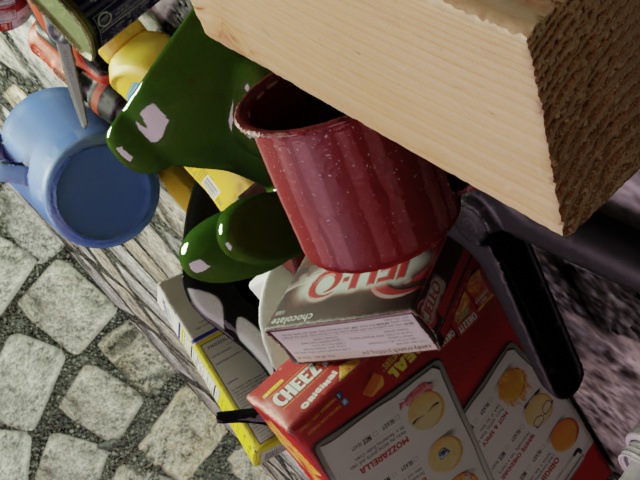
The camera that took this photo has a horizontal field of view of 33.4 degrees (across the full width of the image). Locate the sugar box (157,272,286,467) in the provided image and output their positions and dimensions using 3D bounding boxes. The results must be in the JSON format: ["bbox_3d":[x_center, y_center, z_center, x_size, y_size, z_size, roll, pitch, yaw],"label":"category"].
[{"bbox_3d":[-0.061,0.096,0.926,0.176,0.093,0.048,56,158,22],"label":"sugar box"}]

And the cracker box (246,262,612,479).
[{"bbox_3d":[0.078,0.129,0.702,0.213,0.164,0.072,56,165,-27],"label":"cracker box"}]

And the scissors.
[{"bbox_3d":[-0.182,-0.165,0.797,0.096,0.016,0.201,4,133,29],"label":"scissors"}]

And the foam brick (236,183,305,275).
[{"bbox_3d":[-0.007,-0.025,0.712,0.051,0.078,0.053,39,161,32],"label":"foam brick"}]

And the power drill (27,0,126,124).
[{"bbox_3d":[-0.199,-0.169,0.913,0.184,0.057,0.187,39,162,18],"label":"power drill"}]

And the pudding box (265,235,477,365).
[{"bbox_3d":[0.033,0.026,0.633,0.114,0.090,0.039,-14,125,41],"label":"pudding box"}]

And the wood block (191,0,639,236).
[{"bbox_3d":[0.034,-0.100,0.391,0.206,0.090,0.090,35,161,40],"label":"wood block"}]

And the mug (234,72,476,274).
[{"bbox_3d":[0.028,-0.041,0.493,0.117,0.093,0.081,-11,121,20],"label":"mug"}]

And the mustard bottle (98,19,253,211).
[{"bbox_3d":[-0.106,-0.102,0.825,0.191,0.058,0.096,48,164,-3],"label":"mustard bottle"}]

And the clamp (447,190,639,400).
[{"bbox_3d":[0.094,-0.017,0.534,0.210,0.036,0.165,51,157,4],"label":"clamp"}]

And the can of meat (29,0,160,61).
[{"bbox_3d":[-0.151,-0.183,0.694,0.102,0.084,0.057,46,165,5],"label":"can of meat"}]

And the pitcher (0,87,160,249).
[{"bbox_3d":[-0.250,-0.071,1.061,0.145,0.149,0.243,51,172,-26],"label":"pitcher"}]

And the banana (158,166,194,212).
[{"bbox_3d":[-0.099,-0.034,1.026,0.198,0.037,0.070,34,139,37],"label":"banana"}]

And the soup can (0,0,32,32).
[{"bbox_3d":[-0.297,-0.238,0.984,0.068,0.068,0.102,49,165,-4],"label":"soup can"}]
